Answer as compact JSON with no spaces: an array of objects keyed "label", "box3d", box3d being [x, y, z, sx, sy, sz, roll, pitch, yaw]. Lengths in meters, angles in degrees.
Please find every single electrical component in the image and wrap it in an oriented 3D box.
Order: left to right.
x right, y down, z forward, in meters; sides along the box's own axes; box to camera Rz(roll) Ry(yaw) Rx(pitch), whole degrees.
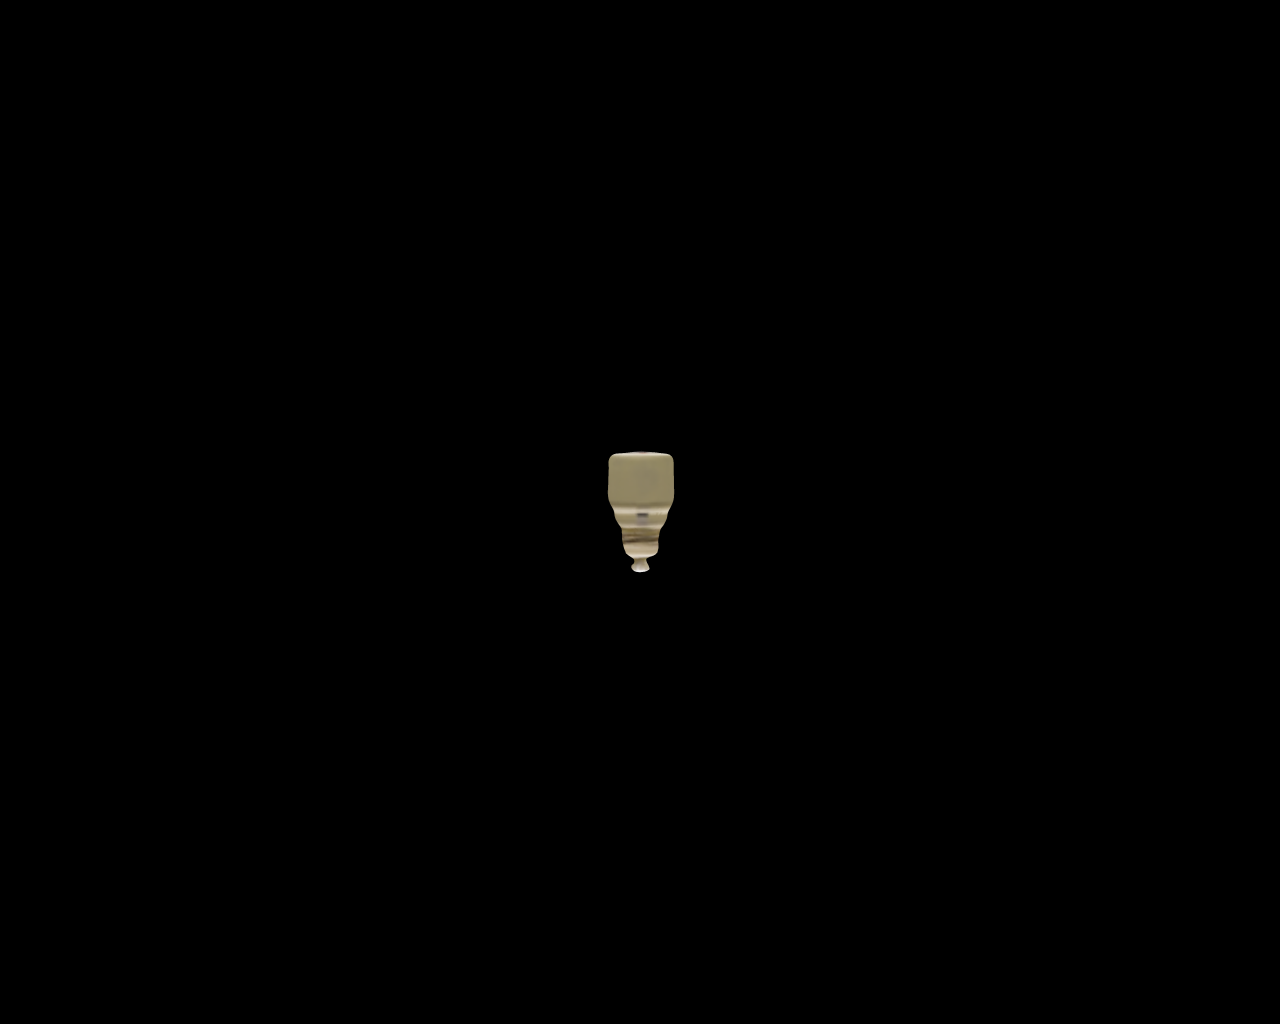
[{"label":"electrical component","box3d":[0.001,-0.003,0.650,0.040,0.078,0.040,0,3,0]}]
